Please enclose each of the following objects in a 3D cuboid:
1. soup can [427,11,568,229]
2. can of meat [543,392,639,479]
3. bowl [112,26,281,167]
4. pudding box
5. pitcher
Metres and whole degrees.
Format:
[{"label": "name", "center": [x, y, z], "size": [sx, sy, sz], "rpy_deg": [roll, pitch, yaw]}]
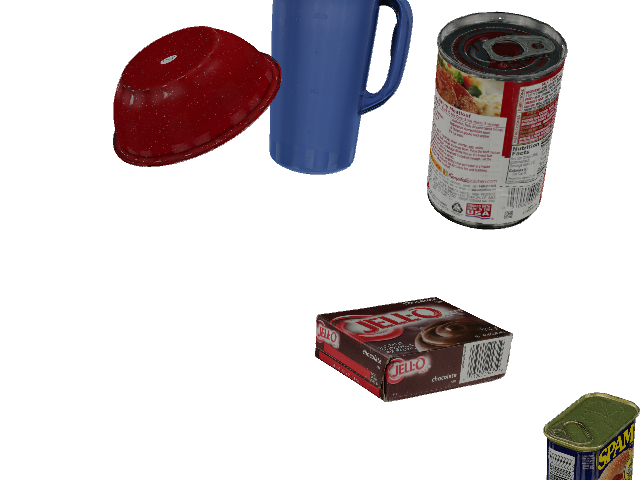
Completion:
[{"label": "soup can", "center": [0.096, -0.065, 0.592], "size": [0.068, 0.102, 0.068], "rpy_deg": [0, 40, 0]}, {"label": "can of meat", "center": [0.249, 0.201, 0.983], "size": [0.058, 0.084, 0.101], "rpy_deg": [14, 26, 39]}, {"label": "bowl", "center": [-0.117, -0.134, 0.910], "size": [0.162, 0.055, 0.162], "rpy_deg": [-17, 37, 14]}, {"label": "pudding box", "center": [0.065, 0.075, 0.765], "size": [0.113, 0.039, 0.090], "rpy_deg": [-4, 18, -33]}, {"label": "pitcher", "center": [0.010, -0.206, 1.292], "size": [0.144, 0.243, 0.149], "rpy_deg": [-9, 30, -27]}]
